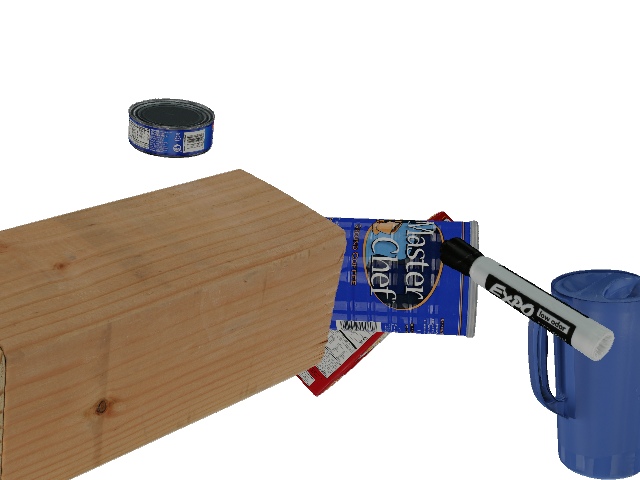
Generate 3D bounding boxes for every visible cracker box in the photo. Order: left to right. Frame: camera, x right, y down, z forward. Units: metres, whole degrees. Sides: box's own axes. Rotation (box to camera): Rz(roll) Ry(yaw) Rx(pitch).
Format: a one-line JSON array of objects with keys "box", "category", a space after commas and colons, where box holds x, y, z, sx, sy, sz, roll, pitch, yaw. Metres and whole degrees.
[{"box": [0.069, 0.072, 1.265, 0.214, 0.072, 0.164, -47, -8, 31], "category": "cracker box"}]

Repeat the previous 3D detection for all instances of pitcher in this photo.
[{"box": [0.339, 0.165, 1.307, 0.149, 0.243, 0.144, 4, 16, 22], "category": "pitcher"}]

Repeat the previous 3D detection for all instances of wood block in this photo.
[{"box": [-0.093, 0.039, 0.538, 0.090, 0.091, 0.205, 31, 34, 34], "category": "wood block"}]

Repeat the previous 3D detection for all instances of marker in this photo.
[{"box": [0.114, 0.030, 0.611, 0.020, 0.020, 0.121, 0, 26, -45], "category": "marker"}]

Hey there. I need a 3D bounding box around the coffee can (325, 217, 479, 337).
[{"box": [0.067, 0.032, 0.945, 0.140, 0.103, 0.102, 2, 0, 7], "category": "coffee can"}]

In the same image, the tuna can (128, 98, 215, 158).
[{"box": [-0.149, -0.113, 1.068, 0.086, 0.034, 0.086, 5, 25, -3], "category": "tuna can"}]
